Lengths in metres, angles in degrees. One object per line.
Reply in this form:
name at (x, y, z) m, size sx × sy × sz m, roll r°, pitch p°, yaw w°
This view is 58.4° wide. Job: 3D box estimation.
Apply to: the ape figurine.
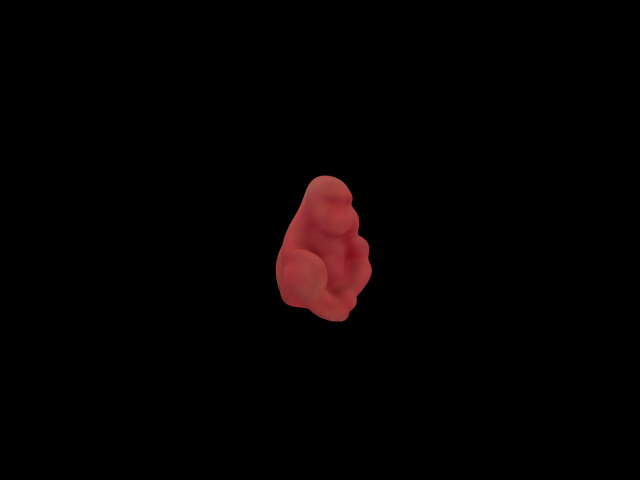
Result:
ape figurine at (0.004, 0.001, 0.400) m, size 0.078 × 0.092 × 0.075 m, roll -8°, pitch 14°, yaw -35°
